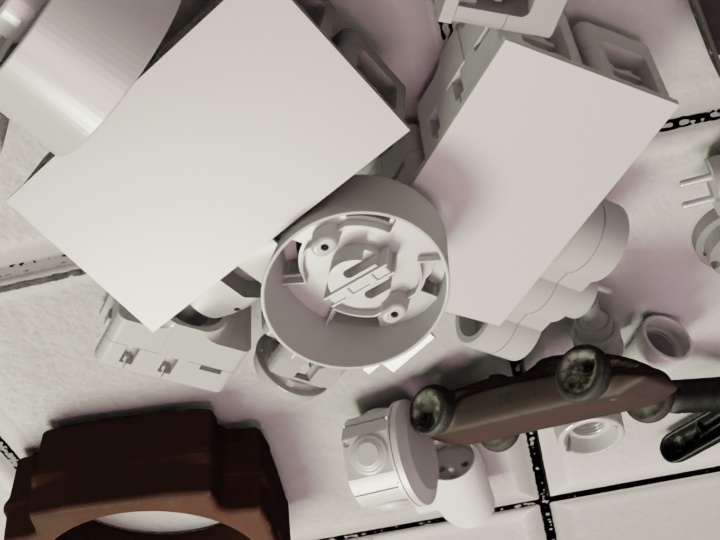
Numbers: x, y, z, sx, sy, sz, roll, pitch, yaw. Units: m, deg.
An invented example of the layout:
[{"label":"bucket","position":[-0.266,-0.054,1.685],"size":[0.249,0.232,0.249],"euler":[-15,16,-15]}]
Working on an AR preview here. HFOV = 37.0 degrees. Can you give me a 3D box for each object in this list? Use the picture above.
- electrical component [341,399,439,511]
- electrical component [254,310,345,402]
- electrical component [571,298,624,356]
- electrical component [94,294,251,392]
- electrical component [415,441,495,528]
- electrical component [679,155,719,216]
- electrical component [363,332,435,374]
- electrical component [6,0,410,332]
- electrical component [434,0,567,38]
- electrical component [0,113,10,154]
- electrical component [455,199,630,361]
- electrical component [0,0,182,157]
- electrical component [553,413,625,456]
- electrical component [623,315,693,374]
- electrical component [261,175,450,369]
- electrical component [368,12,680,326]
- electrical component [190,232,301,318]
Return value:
[{"label":"electrical component","position":[0.024,0.141,0.809],"size":[0.051,0.080,0.080],"euler":[-17,135,19]},{"label":"electrical component","position":[-0.036,0.052,0.726],"size":[0.078,0.058,0.057],"euler":[19,128,-24]},{"label":"electrical component","position":[0.165,0.042,0.752],"size":[0.035,0.035,0.061],"euler":[-14,133,9]},{"label":"electrical component","position":[-0.120,0.036,0.705],"size":[0.089,0.050,0.055],"euler":[18,132,-23]},{"label":"electrical component","position":[0.064,0.176,0.874],"size":[0.079,0.043,0.077],"euler":[-14,136,9]},{"label":"electrical component","position":[0.234,-0.055,0.651],"size":[0.079,0.043,0.077],"euler":[-15,135,10]},{"label":"electrical component","position":[0.016,0.023,0.693],"size":[0.064,0.081,0.042],"euler":[41,123,-11]},{"label":"electrical component","position":[-0.078,-0.067,0.568],"size":[0.186,0.060,0.105],"euler":[-36,111,22]},{"label":"electrical component","position":[0.079,-0.189,0.463],"size":[0.062,0.089,0.150],"euler":[7,135,-13]},{"label":"electrical component","position":[-0.226,-0.095,0.552],"size":[0.054,0.059,0.095],"euler":[-17,135,12]},{"label":"electrical component","position":[0.129,0.009,0.701],"size":[0.074,0.052,0.138],"euler":[19,132,-23]},{"label":"electrical component","position":[-0.139,-0.115,0.510],"size":[0.060,0.108,0.108],"euler":[34,124,-27]},{"label":"electrical component","position":[0.170,0.108,0.811],"size":[0.055,0.047,0.055],"euler":[-3,136,-3]},{"label":"electrical component","position":[0.210,0.061,0.773],"size":[0.040,0.040,0.046],"euler":[9,139,-15]},{"label":"electrical component","position":[0.000,0.000,0.584],"size":[0.099,0.064,0.099],"euler":[4,131,5]},{"label":"electrical component","position":[0.077,-0.060,0.619],"size":[0.105,0.060,0.186],"euler":[15,132,-20]},{"label":"electrical component","position":[-0.086,-0.018,0.659],"size":[0.077,0.043,0.079],"euler":[-36,122,27]}]
